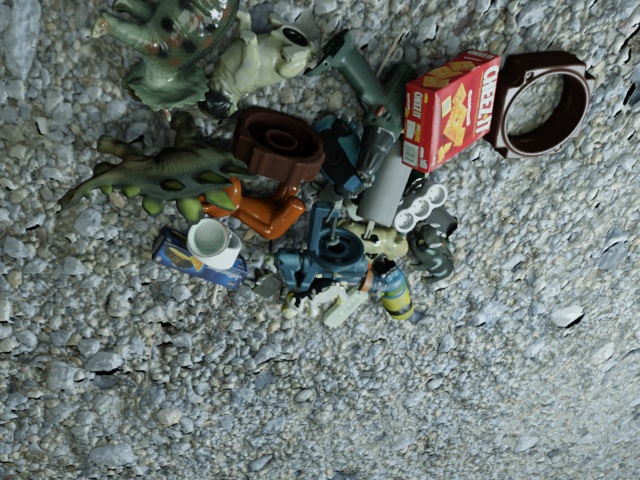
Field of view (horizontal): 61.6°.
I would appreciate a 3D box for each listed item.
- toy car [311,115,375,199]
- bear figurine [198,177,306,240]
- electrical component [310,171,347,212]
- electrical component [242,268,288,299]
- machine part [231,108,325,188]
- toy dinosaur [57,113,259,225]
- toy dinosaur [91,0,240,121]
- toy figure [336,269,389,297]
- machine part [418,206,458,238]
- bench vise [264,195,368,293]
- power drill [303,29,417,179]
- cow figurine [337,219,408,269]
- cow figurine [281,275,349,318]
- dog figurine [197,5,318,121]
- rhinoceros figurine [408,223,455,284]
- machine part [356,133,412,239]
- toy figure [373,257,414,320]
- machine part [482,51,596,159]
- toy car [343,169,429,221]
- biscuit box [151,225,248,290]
[{"bbox_3d":[0.055,-0.167,1.052,0.103,0.161,0.109,-29,171,-48],"label":"toy car"},{"bbox_3d":[-0.146,-0.084,1.064,0.195,0.120,0.132,30,110,-26],"label":"bear figurine"},{"bbox_3d":[0.027,-0.104,1.132,0.094,0.021,0.063,40,111,-6],"label":"electrical component"},{"bbox_3d":[-0.121,0.104,1.260,0.078,0.045,0.102,-39,127,14],"label":"electrical component"},{"bbox_3d":[-0.076,-0.170,0.974,0.179,0.179,0.056,10,131,-22],"label":"machine part"},{"bbox_3d":[-0.222,-0.126,0.955,0.471,0.199,0.105,-27,151,-37],"label":"toy dinosaur"},{"bbox_3d":[-0.198,-0.350,0.816,0.192,0.131,0.405,34,115,-27],"label":"toy dinosaur"},{"bbox_3d":[0.088,0.084,1.254,0.154,0.058,0.064,25,97,-14],"label":"toy figure"},{"bbox_3d":[0.272,-0.058,1.248,0.084,0.039,0.138,-45,124,13],"label":"machine part"},{"bbox_3d":[-0.003,0.004,1.103,0.224,0.129,0.240,12,133,3],"label":"bench vise"},{"bbox_3d":[0.072,-0.253,0.955,0.207,0.086,0.232,38,71,-18],"label":"power drill"},{"bbox_3d":[0.113,-0.001,1.222,0.195,0.086,0.127,12,127,-21],"label":"cow figurine"},{"bbox_3d":[-0.022,0.128,1.292,0.167,0.068,0.098,-20,124,-4],"label":"cow figurine"},{"bbox_3d":[-0.113,-0.284,0.938,0.172,0.121,0.190,14,137,-21],"label":"dog figurine"},{"bbox_3d":[0.265,0.035,1.267,0.112,0.073,0.190,-9,142,22],"label":"rhinoceros figurine"},{"bbox_3d":[0.134,-0.116,1.076,0.079,0.079,0.243,17,94,-27],"label":"machine part"},{"bbox_3d":[0.181,0.126,1.333,0.082,0.089,0.179,-16,133,5],"label":"toy figure"},{"bbox_3d":[0.441,-0.271,1.096,0.201,0.087,0.200,-7,129,-8],"label":"machine part"},{"bbox_3d":[0.143,-0.113,1.157,0.202,0.056,0.073,-34,135,8],"label":"toy car"},{"bbox_3d":[-0.257,0.041,1.164,0.202,0.059,0.062,24,118,-30],"label":"biscuit box"}]
